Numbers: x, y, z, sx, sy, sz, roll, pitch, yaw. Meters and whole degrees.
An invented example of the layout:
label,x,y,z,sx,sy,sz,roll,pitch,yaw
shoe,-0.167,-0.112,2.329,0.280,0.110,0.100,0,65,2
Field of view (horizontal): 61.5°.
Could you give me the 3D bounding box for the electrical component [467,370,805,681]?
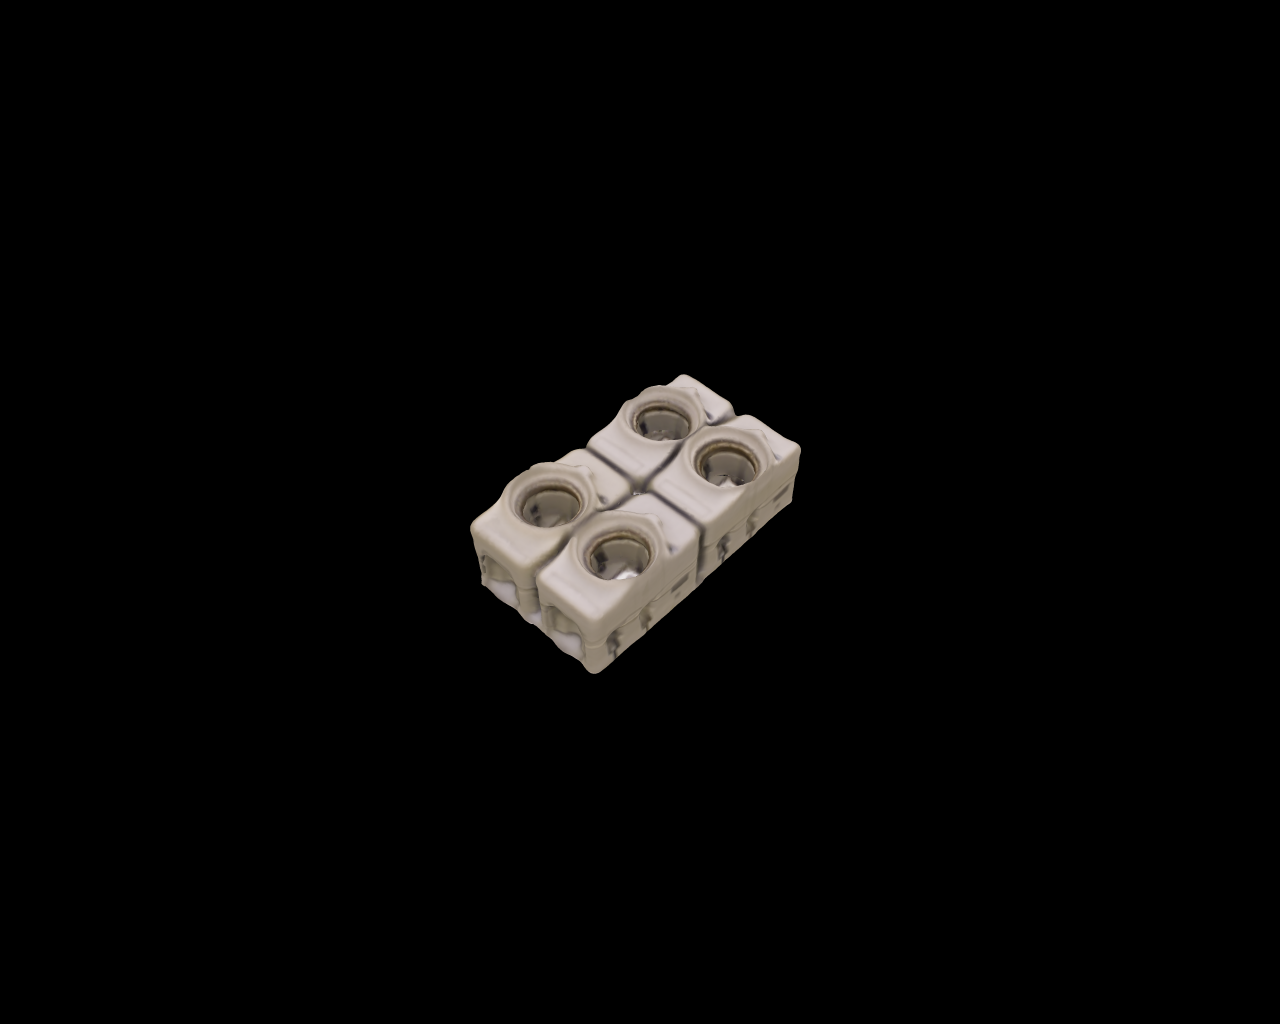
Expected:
label,x,y,z,sx,sy,sz,roll,pitch,yaw
electrical component,0.001,-0.003,0.650,0.105,0.060,0.186,36,58,27
